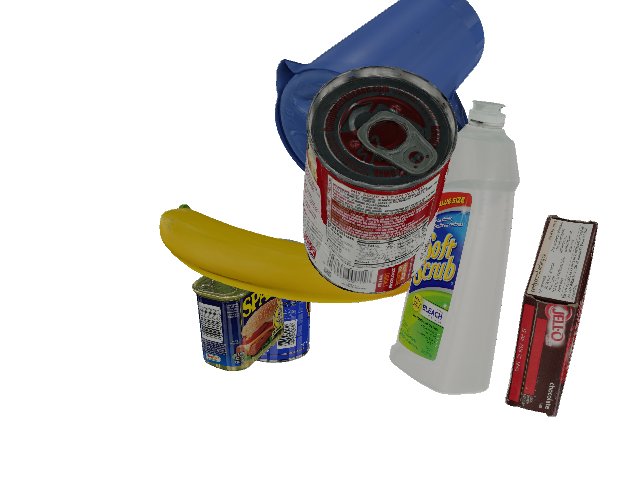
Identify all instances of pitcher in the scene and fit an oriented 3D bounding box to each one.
[{"bbox_3d":[0.078,-0.156,1.081,0.145,0.149,0.242,8,37,34],"label":"pitcher"}]

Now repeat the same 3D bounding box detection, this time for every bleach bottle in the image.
[{"bbox_3d":[0.123,0.002,0.940,0.068,0.251,0.103,1,14,-27],"label":"bleach bottle"}]

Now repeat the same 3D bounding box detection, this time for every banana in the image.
[{"bbox_3d":[-0.039,0.007,0.702,0.198,0.037,0.069,18,36,30],"label":"banana"}]

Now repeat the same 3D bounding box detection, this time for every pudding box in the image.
[{"bbox_3d":[0.156,0.048,0.716,0.039,0.090,0.113,12,33,13],"label":"pudding box"}]

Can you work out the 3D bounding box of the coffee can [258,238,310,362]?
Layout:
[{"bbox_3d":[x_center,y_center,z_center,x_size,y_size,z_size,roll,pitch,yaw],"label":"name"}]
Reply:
[{"bbox_3d":[-0.063,0.080,1.442,0.103,0.140,0.103,2,20,-1],"label":"coffee can"}]

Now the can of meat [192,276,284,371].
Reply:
[{"bbox_3d":[-0.077,0.069,1.053,0.058,0.084,0.101,11,27,27],"label":"can of meat"}]

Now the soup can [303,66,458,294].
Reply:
[{"bbox_3d":[0.026,-0.025,0.517,0.068,0.068,0.102,0,-31,-2],"label":"soup can"}]
